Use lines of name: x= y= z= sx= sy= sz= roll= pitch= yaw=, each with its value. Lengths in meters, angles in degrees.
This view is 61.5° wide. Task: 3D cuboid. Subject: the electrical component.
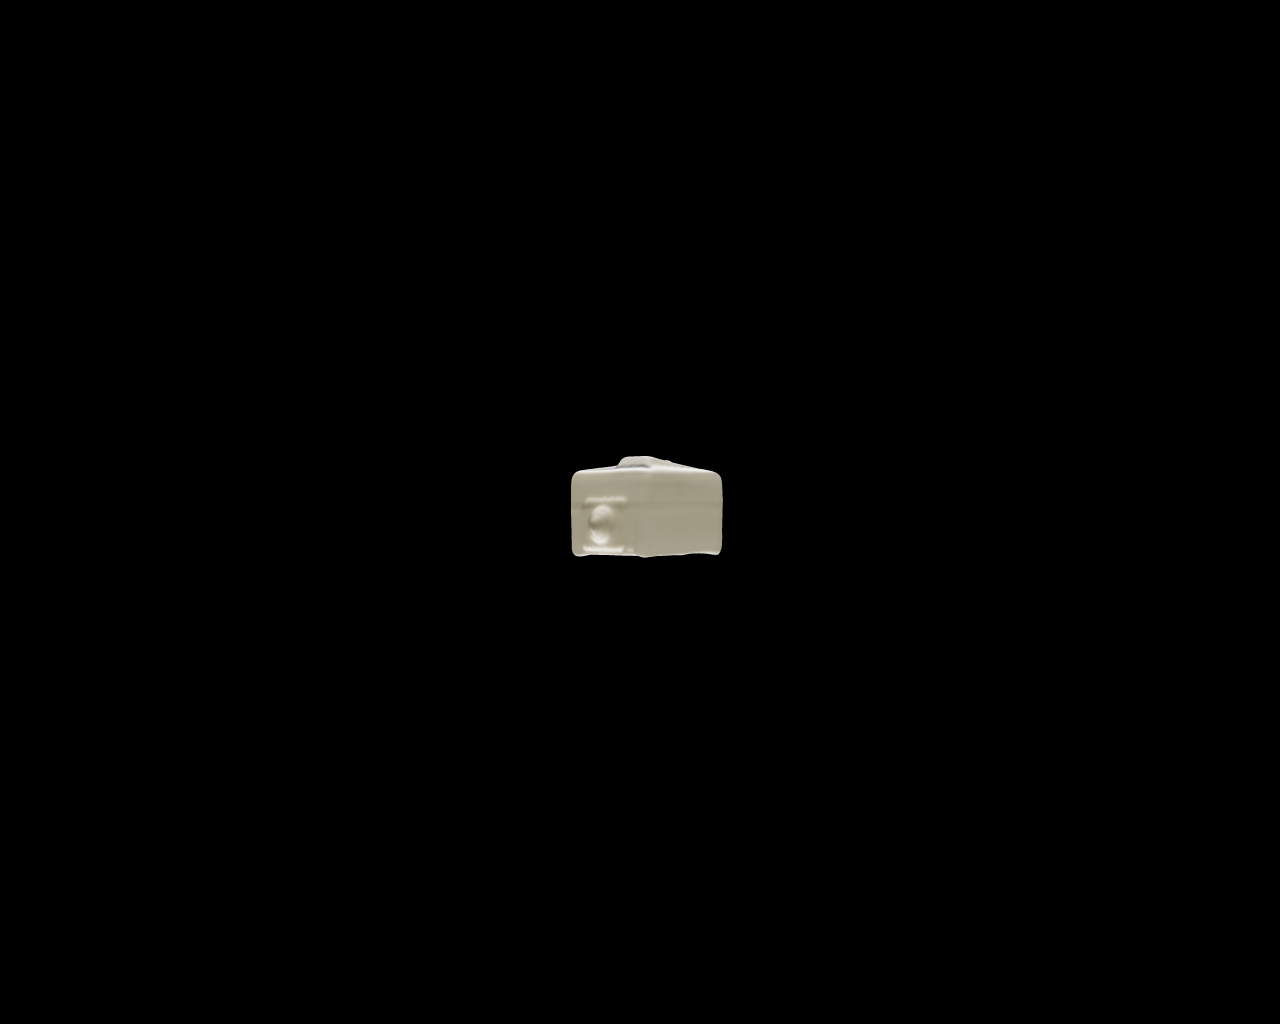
electrical component: x=0.001 y=-0.003 z=0.650 sx=0.062 sy=0.061 sz=0.096 roll=0 pitch=0 yaw=39
